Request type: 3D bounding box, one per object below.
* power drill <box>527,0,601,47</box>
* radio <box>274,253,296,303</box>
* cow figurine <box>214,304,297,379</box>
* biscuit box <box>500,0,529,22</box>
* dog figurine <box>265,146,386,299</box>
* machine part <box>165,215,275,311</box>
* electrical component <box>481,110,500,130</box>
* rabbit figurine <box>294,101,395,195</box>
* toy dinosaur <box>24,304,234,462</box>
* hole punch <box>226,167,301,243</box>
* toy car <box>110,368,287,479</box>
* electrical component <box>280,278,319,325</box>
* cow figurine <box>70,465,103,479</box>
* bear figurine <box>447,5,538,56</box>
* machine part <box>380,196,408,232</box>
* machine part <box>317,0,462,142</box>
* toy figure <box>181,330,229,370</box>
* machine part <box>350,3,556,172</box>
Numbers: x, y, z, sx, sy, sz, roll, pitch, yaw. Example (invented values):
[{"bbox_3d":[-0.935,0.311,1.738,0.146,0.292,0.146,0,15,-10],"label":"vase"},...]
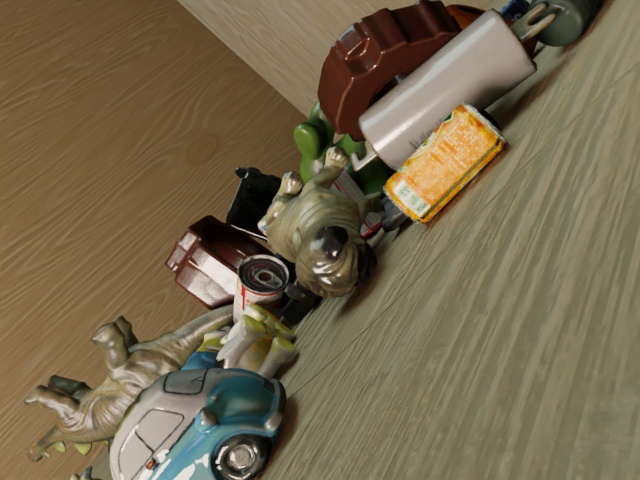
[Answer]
[{"bbox_3d":[0.301,-0.307,0.522,0.232,0.086,0.207,-53,10,-22],"label":"power drill"},{"bbox_3d":[-0.002,-0.003,0.850,0.131,0.073,0.229,-42,10,44],"label":"radio"},{"bbox_3d":[-0.080,0.128,0.615,0.098,0.068,0.167,-55,5,-1],"label":"cow figurine"},{"bbox_3d":[0.233,-0.256,0.788,0.202,0.063,0.059,-45,7,39],"label":"biscuit box"},{"bbox_3d":[-0.016,0.006,0.592,0.172,0.121,0.191,-45,14,36],"label":"dog figurine"},{"bbox_3d":[-0.150,0.055,0.923,0.087,0.201,0.201,-52,5,13],"label":"machine part"},{"bbox_3d":[0.154,-0.102,0.556,0.063,0.021,0.094,-46,6,26],"label":"electrical component"},{"bbox_3d":[0.028,-0.112,0.759,0.170,0.159,0.121,-15,33,42],"label":"rabbit figurine"},{"bbox_3d":[-0.269,0.209,0.815,0.471,0.198,0.105,-40,8,8],"label":"toy dinosaur"},{"bbox_3d":[-0.094,-0.052,0.943,0.092,0.142,0.115,88,-156,-78],"label":"hole punch"},{"bbox_3d":[-0.106,0.157,0.422,0.161,0.103,0.109,-47,5,0],"label":"toy car"},{"bbox_3d":[-0.022,0.062,0.697,0.078,0.045,0.102,-45,6,23],"label":"electrical component"},{"bbox_3d":[-0.318,0.370,0.712,0.127,0.085,0.195,-60,8,-34],"label":"cow figurine"},{"bbox_3d":[0.178,-0.204,0.723,0.132,0.120,0.195,53,138,44],"label":"bear figurine"},{"bbox_3d":[0.107,-0.065,0.600,0.084,0.039,0.139,-51,5,41],"label":"machine part"},{"bbox_3d":[0.083,-0.182,0.605,0.179,0.056,0.179,-22,-22,-9],"label":"machine part"},{"bbox_3d":[-0.140,0.174,0.679,0.089,0.082,0.180,-45,8,13],"label":"toy figure"},{"bbox_3d":[0.126,-0.148,0.549,0.243,0.079,0.079,-36,11,24],"label":"machine part"}]
